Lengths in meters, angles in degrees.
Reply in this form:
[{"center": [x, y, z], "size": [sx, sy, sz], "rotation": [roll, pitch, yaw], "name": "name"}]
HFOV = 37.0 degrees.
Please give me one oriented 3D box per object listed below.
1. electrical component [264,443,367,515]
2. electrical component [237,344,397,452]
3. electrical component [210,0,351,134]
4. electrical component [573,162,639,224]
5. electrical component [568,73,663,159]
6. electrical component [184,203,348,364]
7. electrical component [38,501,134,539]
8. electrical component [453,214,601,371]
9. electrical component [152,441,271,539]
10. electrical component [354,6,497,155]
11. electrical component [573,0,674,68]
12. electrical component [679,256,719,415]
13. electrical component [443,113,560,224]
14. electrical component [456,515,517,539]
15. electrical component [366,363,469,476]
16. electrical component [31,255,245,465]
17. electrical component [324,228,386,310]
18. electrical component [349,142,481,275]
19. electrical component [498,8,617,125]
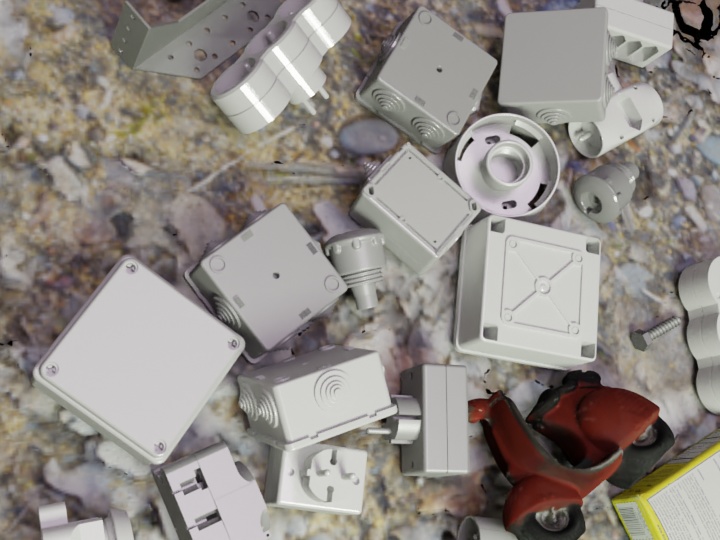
[{"center": [-0.027, 0.150, 0.782], "size": [0.066, 0.077, 0.047], "rotation": [11, 73, -18], "name": "electrical component"}, {"center": [-0.034, 0.090, 0.783], "size": [0.100, 0.100, 0.048], "rotation": [-17, 96, -24], "name": "electrical component"}, {"center": [-0.052, -0.158, 0.862], "size": [0.073, 0.052, 0.138], "rotation": [50, 64, -30], "name": "electrical component"}, {"center": [0.222, -0.074, 0.950], "size": [0.062, 0.048, 0.048], "rotation": [-37, 92, -30], "name": "electrical component"}, {"center": [0.222, -0.151, 0.968], "size": [0.077, 0.043, 0.079], "rotation": [-28, 88, -24], "name": "electrical component"}, {"center": [-0.070, 0.009, 0.815], "size": [0.100, 0.048, 0.099], "rotation": [-38, 92, -24], "name": "electrical component"}, {"center": [-0.182, 0.193, 0.724], "size": [0.057, 0.058, 0.078], "rotation": [-7, 80, -19], "name": "electrical component"}, {"center": [0.138, 0.020, 0.888], "size": [0.109, 0.056, 0.108], "rotation": [11, 74, -18], "name": "electrical component"}, {"center": [-0.101, 0.172, 0.763], "size": [0.056, 0.050, 0.089], "rotation": [-22, 85, -24], "name": "electrical component"}, {"center": [0.057, -0.161, 0.907], "size": [0.100, 0.048, 0.099], "rotation": [33, 69, -12], "name": "electrical component"}, {"center": [0.243, -0.240, 0.995], "size": [0.083, 0.047, 0.075], "rotation": [13, 73, -18], "name": "electrical component"}, {"center": [0.331, 0.054, 0.941], "size": [0.052, 0.074, 0.138], "rotation": [-2, 78, -29], "name": "electrical component"}, {"center": [0.121, -0.083, 0.915], "size": [0.099, 0.064, 0.099], "rotation": [1, 80, -7], "name": "electrical component"}, {"center": [0.121, 0.218, 0.840], "size": [0.081, 0.043, 0.043], "rotation": [10, 74, -18], "name": "electrical component"}, {"center": [0.040, 0.116, 0.832], "size": [0.076, 0.047, 0.083], "rotation": [5, 76, -20], "name": "electrical component"}, {"center": [-0.157, 0.065, 0.764], "size": [0.109, 0.056, 0.108], "rotation": [38, 67, -9], "name": "electrical component"}, {"center": [0.000, 0.000, 0.847], "size": [0.048, 0.048, 0.062], "rotation": [-11, 89, -23], "name": "electrical component"}, {"center": [0.037, -0.051, 0.868], "size": [0.096, 0.061, 0.061], "rotation": [41, 68, 2], "name": "electrical component"}, {"center": [0.170, -0.174, 0.930], "size": [0.100, 0.048, 0.099], "rotation": [1, 73, 19], "name": "electrical component"}]
